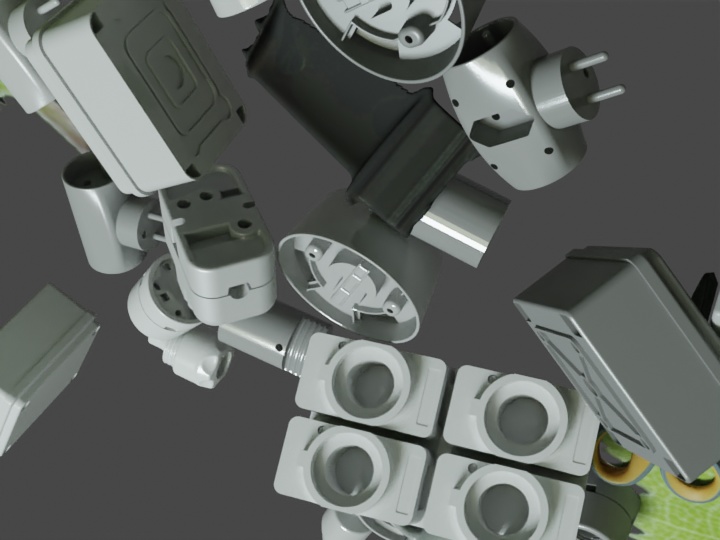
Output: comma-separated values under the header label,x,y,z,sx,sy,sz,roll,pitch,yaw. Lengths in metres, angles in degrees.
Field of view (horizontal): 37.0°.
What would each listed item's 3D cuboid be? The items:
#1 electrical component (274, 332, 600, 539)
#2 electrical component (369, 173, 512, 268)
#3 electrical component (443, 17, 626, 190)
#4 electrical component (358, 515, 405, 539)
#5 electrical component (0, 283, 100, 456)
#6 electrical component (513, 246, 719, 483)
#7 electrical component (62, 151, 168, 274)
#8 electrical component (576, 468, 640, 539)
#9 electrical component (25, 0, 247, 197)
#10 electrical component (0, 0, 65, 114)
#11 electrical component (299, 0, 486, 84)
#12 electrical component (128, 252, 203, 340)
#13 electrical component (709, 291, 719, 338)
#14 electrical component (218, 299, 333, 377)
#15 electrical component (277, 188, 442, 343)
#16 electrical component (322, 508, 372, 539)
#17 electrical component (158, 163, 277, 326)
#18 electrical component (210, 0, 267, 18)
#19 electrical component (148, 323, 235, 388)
label,x,y,z,sx,sy,sz,roll,pitch,yaw
electrical component,0.050,0.111,0.677,0.186,0.105,0.060,12,171,14
electrical component,0.040,-0.039,0.610,0.081,0.043,0.043,28,139,6
electrical component,0.091,-0.086,0.530,0.079,0.043,0.077,-13,122,40
electrical component,0.043,0.160,0.808,0.099,0.064,0.099,7,131,9
electrical component,-0.276,0.082,0.882,0.056,0.108,0.108,38,139,-1
electrical component,0.143,0.045,0.565,0.108,0.056,0.109,53,176,-5
electrical component,-0.159,-0.035,0.740,0.079,0.044,0.077,15,136,20
electrical component,0.159,0.172,0.739,0.055,0.047,0.055,18,137,17
electrical component,-0.128,-0.108,0.623,0.057,0.078,0.113,-10,124,35
electrical component,-0.201,-0.144,0.659,0.079,0.044,0.077,-13,122,40
electrical component,0.014,-0.140,0.511,0.099,0.064,0.099,18,137,17
electrical component,-0.136,0.020,0.773,0.055,0.055,0.047,43,142,-11
electrical component,0.207,0.010,0.542,0.047,0.065,0.076,17,166,18
electrical component,-0.054,0.046,0.754,0.081,0.043,0.043,23,139,11
electrical component,0.000,0.000,0.658,0.099,0.064,0.099,18,138,17
electrical component,-0.013,0.213,0.894,0.040,0.040,0.078,32,139,1
electrical component,-0.090,-0.014,0.680,0.059,0.054,0.095,91,157,-45
electrical component,-0.059,-0.162,0.544,0.055,0.055,0.047,-9,121,38
electrical component,-0.130,0.060,0.817,0.062,0.043,0.043,24,139,13
